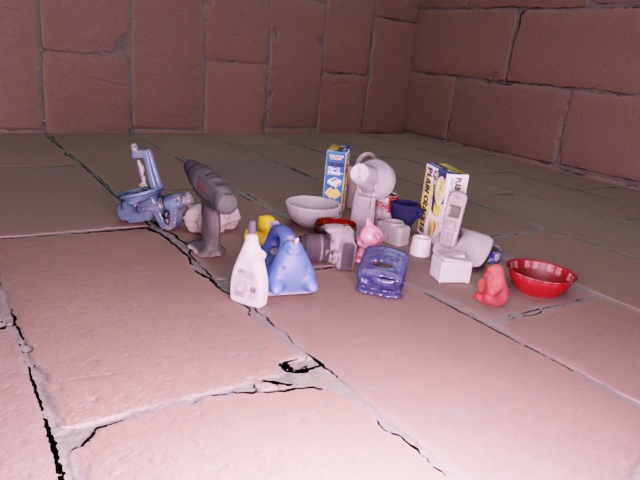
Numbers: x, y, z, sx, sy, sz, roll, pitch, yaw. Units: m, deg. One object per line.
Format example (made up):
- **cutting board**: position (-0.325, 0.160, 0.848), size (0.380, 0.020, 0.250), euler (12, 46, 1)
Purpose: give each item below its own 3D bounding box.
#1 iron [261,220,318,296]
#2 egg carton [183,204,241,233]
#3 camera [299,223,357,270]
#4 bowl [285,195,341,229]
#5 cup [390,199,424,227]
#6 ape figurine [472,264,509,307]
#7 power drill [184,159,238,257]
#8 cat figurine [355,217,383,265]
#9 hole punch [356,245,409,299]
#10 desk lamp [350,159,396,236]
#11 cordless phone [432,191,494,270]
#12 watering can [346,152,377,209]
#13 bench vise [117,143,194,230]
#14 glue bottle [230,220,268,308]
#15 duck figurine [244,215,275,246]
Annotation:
- **iron**: position (-0.086, 0.027, 1.244), size (0.119, 0.141, 0.257), euler (-1, 19, -20)
- **egg carton**: position (-0.293, -0.060, 1.568), size (0.107, 0.069, 0.151), euler (15, 20, 27)
- **camera**: position (0.013, 0.005, 1.407), size (0.137, 0.101, 0.143), euler (1, 18, -13)
- **bowl**: position (-0.022, -0.076, 1.689), size (0.167, 0.075, 0.167), euler (5, 18, -1)
- **cup**: position (0.259, -0.063, 1.698), size (0.092, 0.095, 0.117), euler (-9, 23, -38)
- **ape figurine**: position (0.377, 0.096, 1.250), size (0.076, 0.092, 0.078), euler (11, 19, 16)
- **power drill**: position (-0.275, -0.074, 1.389), size (0.076, 0.208, 0.228), euler (-9, 23, -37)
- **cat figurine**: position (0.125, -0.003, 1.436), size (0.067, 0.118, 0.128), euler (7, 18, 5)
- **hole punch**: position (0.140, 0.069, 1.263), size (0.108, 0.091, 0.101), euler (10, 19, 14)
- **desk lamp**: position (0.131, -0.124, 1.656), size (0.117, 0.213, 0.204), euler (13, 19, 22)
- **cordless phone**: position (0.375, -0.026, 1.473), size (0.147, 0.185, 0.094), euler (16, 21, 30)
- **watering can**: position (0.141, -0.202, 1.930), size (0.172, 0.194, 0.101), euler (16, 21, 28)
- **bench vise**: position (-0.442, -0.146, 1.544), size (0.207, 0.220, 0.121), euler (2, 18, -9)
- **glue bottle**: position (-0.136, 0.044, 1.126), size (0.078, 0.173, 0.037), euler (14, 20, 25)
- **duck figurine**: position (-0.143, -0.022, 1.469), size (0.104, 0.086, 0.077), euler (8, 18, 8)
